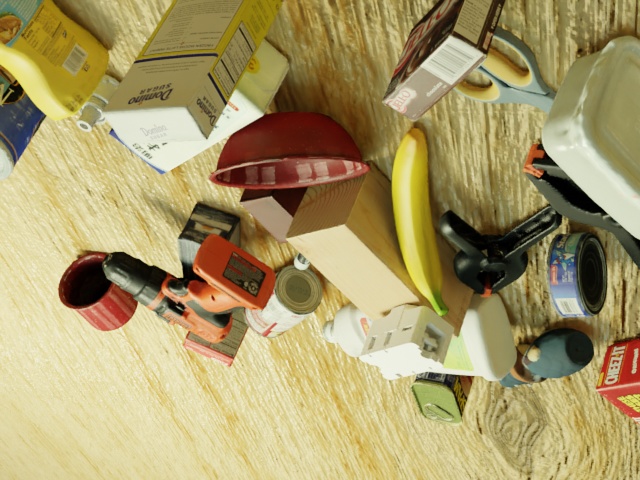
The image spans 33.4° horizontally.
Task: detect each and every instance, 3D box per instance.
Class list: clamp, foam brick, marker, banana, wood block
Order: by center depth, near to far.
[{"bbox_3d":[0.284,-0.027,1.008,0.210,0.036,0.165,23,151,0],"label":"clamp"},{"bbox_3d":[0.102,-0.023,1.085,0.070,0.037,0.198,23,130,59],"label":"banana"},{"bbox_3d":[0.191,0.010,1.115,0.120,0.039,0.171,-2,155,11],"label":"clamp"},{"bbox_3d":[0.071,0.019,1.168,0.091,0.090,0.206,-12,134,44],"label":"wood block"},{"bbox_3d":[-0.041,-0.041,1.186,0.053,0.051,0.078,-9,137,40],"label":"foam brick"},{"bbox_3d":[-0.008,0.002,1.262,0.020,0.020,0.121,24,149,-2],"label":"marker"}]

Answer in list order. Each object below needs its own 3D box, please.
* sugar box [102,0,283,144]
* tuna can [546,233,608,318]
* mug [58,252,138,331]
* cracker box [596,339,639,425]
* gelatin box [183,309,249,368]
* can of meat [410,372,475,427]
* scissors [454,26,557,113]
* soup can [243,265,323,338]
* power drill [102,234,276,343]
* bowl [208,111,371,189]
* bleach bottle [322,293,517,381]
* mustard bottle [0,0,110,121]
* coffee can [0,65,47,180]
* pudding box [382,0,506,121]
[{"bbox_3d":[-0.107,-0.159,0.925,0.093,0.176,0.048,1,143,31],"label":"sugar box"},{"bbox_3d":[0.259,0.035,1.072,0.034,0.086,0.086,-4,140,35],"label":"tuna can"},{"bbox_3d":[-0.318,0.071,1.521,0.117,0.093,0.081,40,169,37],"label":"mug"},{"bbox_3d":[0.441,0.163,1.165,0.164,0.072,0.214,38,147,-22],"label":"cracker box"},{"bbox_3d":[-0.137,0.121,1.464,0.073,0.089,0.030,23,148,0],"label":"gelatin box"},{"bbox_3d":[0.159,0.175,1.355,0.058,0.084,0.102,7,145,24],"label":"can of meat"},{"bbox_3d":[0.191,-0.118,0.949,0.201,0.016,0.096,39,147,-25],"label":"scissors"},{"bbox_3d":[-0.048,0.079,1.360,0.068,0.068,0.102,31,148,-13],"label":"soup can"},{"bbox_3d":[-0.154,0.051,1.284,0.184,0.057,0.188,32,150,-22],"label":"power drill"},{"bbox_3d":[-0.031,-0.090,1.060,0.162,0.055,0.162,-4,173,-1],"label":"bowl"},{"bbox_3d":[0.109,0.117,1.303,0.251,0.067,0.102,-5,108,41],"label":"bleach bottle"},{"bbox_3d":[-0.298,-0.213,1.047,0.058,0.096,0.191,-9,137,42],"label":"mustard bottle"},{"bbox_3d":[-0.340,-0.148,1.132,0.103,0.140,0.103,17,149,10],"label":"coffee can"},{"bbox_3d":[0.102,-0.161,0.869,0.039,0.090,0.114,30,148,-15],"label":"pudding box"}]
